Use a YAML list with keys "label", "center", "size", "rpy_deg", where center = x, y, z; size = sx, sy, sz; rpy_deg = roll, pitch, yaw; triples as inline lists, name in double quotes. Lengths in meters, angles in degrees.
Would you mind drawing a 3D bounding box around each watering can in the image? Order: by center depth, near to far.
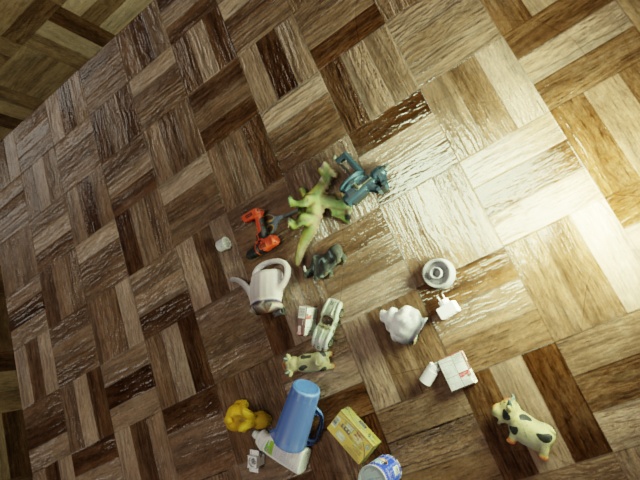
- label: "watering can"
  center: [-0.250, 0.201, 2.106]
  size: [0.344, 0.103, 0.229]
  rpy_deg: [-21, 56, 34]

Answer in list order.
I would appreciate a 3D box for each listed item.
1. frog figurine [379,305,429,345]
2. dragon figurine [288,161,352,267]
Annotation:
- label: "frog figurine"
  center: [0.278, 0.285, 1.794]
  size: [0.160, 0.124, 0.135]
  rpy_deg: [27, 116, 18]
- label: "dragon figurine"
  center: [0.006, -0.102, 2.028]
  size: [0.242, 0.122, 0.410]
  rpy_deg: [-2, 90, 21]
